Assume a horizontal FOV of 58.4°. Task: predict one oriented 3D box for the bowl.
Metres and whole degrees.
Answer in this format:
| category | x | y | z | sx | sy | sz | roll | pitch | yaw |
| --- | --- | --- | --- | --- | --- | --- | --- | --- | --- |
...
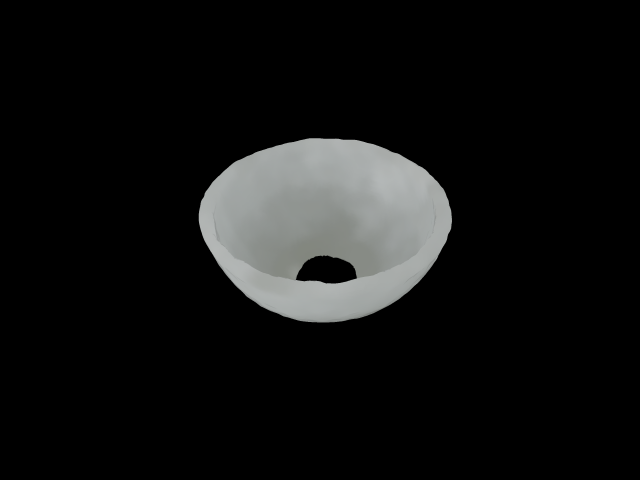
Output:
| category | x | y | z | sx | sy | sz | roll | pitch | yaw |
| --- | --- | --- | --- | --- | --- | --- | --- | --- | --- |
| bowl | 0.004 | 0.001 | 0.400 | 0.167 | 0.075 | 0.167 | 0 | 41 | 0 |
